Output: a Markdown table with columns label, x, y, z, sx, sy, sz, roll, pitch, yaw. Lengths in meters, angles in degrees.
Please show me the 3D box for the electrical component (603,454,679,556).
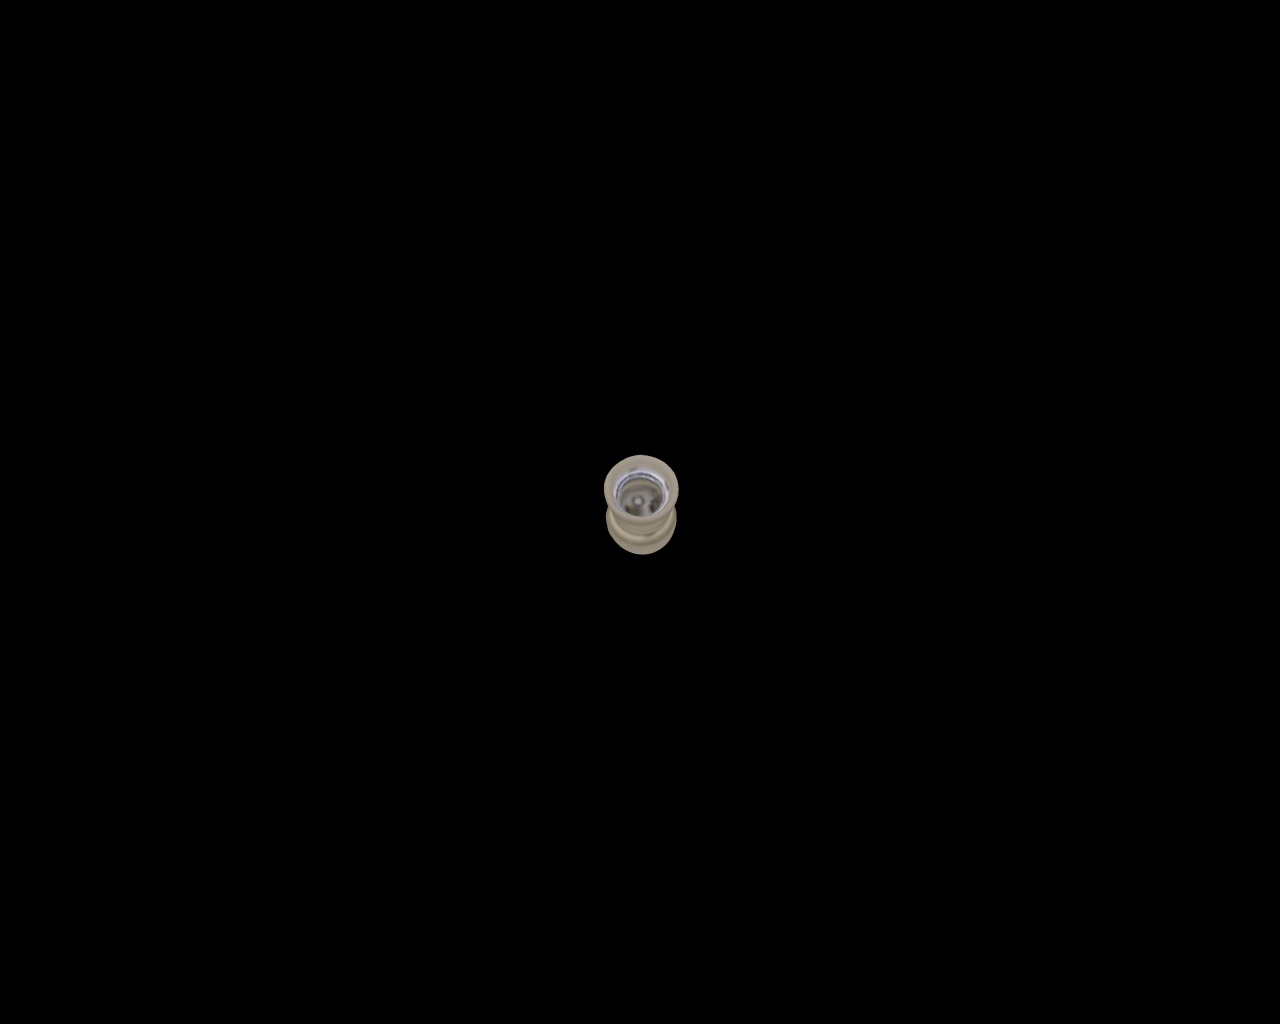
| label | x | y | z | sx | sy | sz | roll | pitch | yaw |
| --- | --- | --- | --- | --- | --- | --- | --- | --- | --- |
| electrical component | 0.001 | -0.003 | 0.650 | 0.045 | 0.045 | 0.055 | 0 | -26 | 0 |
